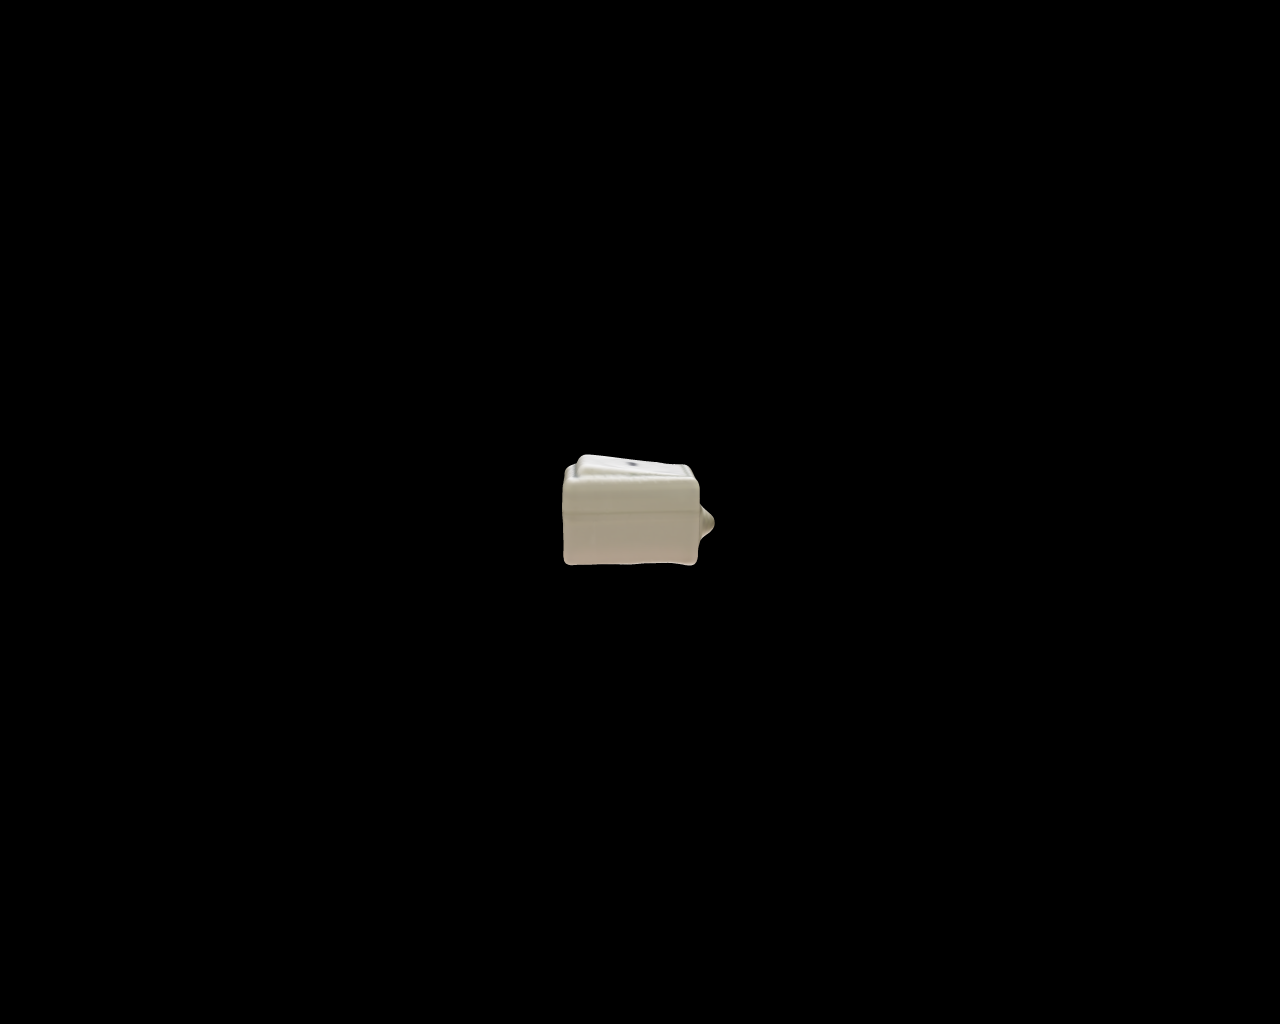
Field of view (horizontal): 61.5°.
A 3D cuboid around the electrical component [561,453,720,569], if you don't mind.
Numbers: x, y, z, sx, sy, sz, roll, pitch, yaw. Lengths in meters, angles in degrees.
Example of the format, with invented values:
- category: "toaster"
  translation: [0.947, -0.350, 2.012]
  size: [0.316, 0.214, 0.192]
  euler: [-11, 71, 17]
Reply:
- category: "electrical component"
  translation: [0.001, -0.003, 0.650]
  size: [0.096, 0.061, 0.062]
  euler: [0, 12, -2]
